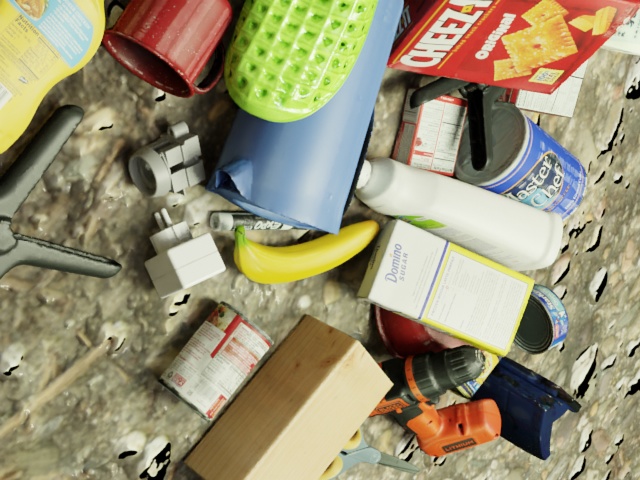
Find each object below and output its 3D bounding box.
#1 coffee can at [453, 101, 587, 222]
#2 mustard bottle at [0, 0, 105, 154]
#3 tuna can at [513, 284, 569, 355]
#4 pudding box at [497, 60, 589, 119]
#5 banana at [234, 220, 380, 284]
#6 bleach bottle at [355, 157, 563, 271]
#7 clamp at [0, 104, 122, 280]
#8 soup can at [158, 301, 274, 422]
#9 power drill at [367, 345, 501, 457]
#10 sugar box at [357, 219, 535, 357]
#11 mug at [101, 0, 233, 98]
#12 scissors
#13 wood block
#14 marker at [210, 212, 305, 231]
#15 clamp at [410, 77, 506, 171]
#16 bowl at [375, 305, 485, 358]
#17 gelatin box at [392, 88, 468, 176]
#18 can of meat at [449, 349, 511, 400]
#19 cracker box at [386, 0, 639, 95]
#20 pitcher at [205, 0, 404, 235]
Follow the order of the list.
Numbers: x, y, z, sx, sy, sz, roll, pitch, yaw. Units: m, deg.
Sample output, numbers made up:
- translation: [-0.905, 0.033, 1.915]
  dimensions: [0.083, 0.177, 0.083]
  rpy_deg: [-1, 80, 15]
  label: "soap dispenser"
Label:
- translation: [0.230, -0.084, 1.234]
  dimensions: [0.140, 0.103, 0.103]
  rpy_deg: [29, 87, -42]
  label: "coffee can"
- translation: [-0.230, -0.167, 0.854]
  dimensions: [0.191, 0.058, 0.096]
  rpy_deg: [-50, 125, -13]
  label: "mustard bottle"
- translation: [0.271, 0.100, 1.348]
  dimensions: [0.033, 0.086, 0.086]
  rpy_deg: [-21, 118, -34]
  label: "tuna can"
- translation: [0.265, -0.195, 1.265]
  dimensions: [0.113, 0.039, 0.090]
  rpy_deg: [4, 106, -38]
  label: "pudding box"
- translation: [-0.019, 0.013, 1.098]
  dimensions: [0.197, 0.037, 0.070]
  rpy_deg: [-5, 144, -44]
  label: "banana"
- translation: [0.137, -0.035, 1.157]
  dimensions: [0.250, 0.103, 0.068]
  rpy_deg: [21, 74, -27]
  label: "bleach bottle"
- translation: [-0.269, -0.018, 0.891]
  dimensions: [0.209, 0.036, 0.164]
  rpy_deg: [-18, 116, -33]
  label: "clamp"
- translation: [-0.103, 0.121, 1.059]
  dimensions: [0.102, 0.069, 0.068]
  rpy_deg: [-51, 131, -12]
  label: "soup can"
- translation: [0.135, 0.185, 1.228]
  dimensions: [0.187, 0.185, 0.057]
  rpy_deg: [39, 40, -44]
  label: "power drill"
- translation: [0.137, 0.053, 1.159]
  dimensions: [0.176, 0.048, 0.093]
  rpy_deg: [24, 82, -13]
  label: "sugar box"
- translation: [-0.121, -0.176, 0.922]
  dimensions: [0.117, 0.093, 0.081]
  rpy_deg: [43, 72, -44]
  label: "mug"
- translation: [0.046, 0.270, 1.273]
  dimensions: [0.096, 0.016, 0.201]
  rpy_deg: [-51, 130, -11]
  label: "scissors"
- translation: [-0.032, 0.193, 1.131]
  dimensions: [0.206, 0.090, 0.090]
  rpy_deg: [-50, 130, -15]
  label: "wood block"
- translation: [-0.056, -0.019, 1.079]
  dimensions: [0.120, 0.020, 0.020]
  rpy_deg: [-1, 107, -39]
  label: "marker"
- translation: [0.171, -0.161, 1.166]
  dimensions: [0.120, 0.039, 0.171]
  rpy_deg: [51, 57, -24]
  label: "clamp"
- translation: [0.146, 0.078, 1.216]
  dimensions: [0.162, 0.055, 0.162]
  rpy_deg: [0, 91, -18]
  label: "bowl"
- translation: [0.122, -0.119, 1.180]
  dimensions: [0.073, 0.030, 0.089]
  rpy_deg: [5, 100, -41]
  label: "gelatin box"
- translation: [0.173, 0.136, 1.301]
  dimensions: [0.084, 0.058, 0.102]
  rpy_deg: [-51, 131, -11]
  label: "can of meat"
- translation: [0.187, -0.227, 1.072]
  dimensions: [0.213, 0.164, 0.072]
  rpy_deg: [4, 62, -25]
  label: "cracker box"
- translation: [-0.003, -0.132, 1.016]
  dimensions: [0.145, 0.149, 0.243]
  rpy_deg: [20, 90, -7]
  label: "pitcher"
